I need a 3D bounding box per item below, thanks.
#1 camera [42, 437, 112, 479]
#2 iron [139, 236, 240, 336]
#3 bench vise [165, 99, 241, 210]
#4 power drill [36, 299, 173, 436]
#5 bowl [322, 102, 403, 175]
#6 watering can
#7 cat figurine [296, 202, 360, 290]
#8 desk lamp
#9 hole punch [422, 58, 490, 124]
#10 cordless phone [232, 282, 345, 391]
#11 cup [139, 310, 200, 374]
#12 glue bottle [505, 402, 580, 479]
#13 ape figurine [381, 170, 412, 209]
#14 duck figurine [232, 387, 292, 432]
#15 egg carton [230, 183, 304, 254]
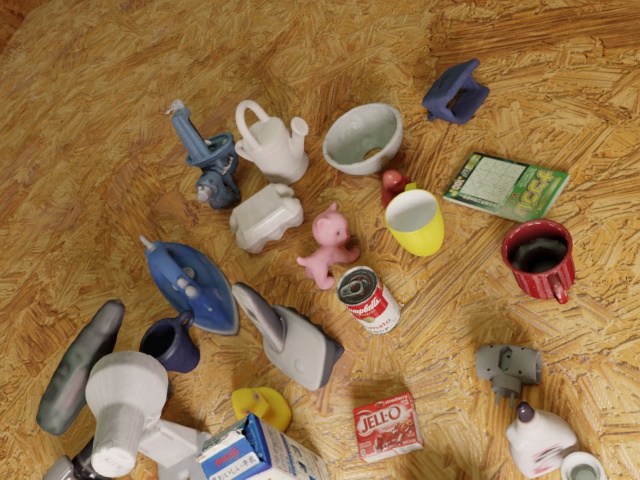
[{"bbox_3d":[-0.382,0.394,0.945,0.142,0.101,0.137,27,73,43],"label":"camera"},{"bbox_3d":[-0.252,0.078,1.081,0.119,0.142,0.257,-47,45,-8],"label":"iron"},{"bbox_3d":[-0.242,-0.187,1.226,0.121,0.220,0.207,-31,45,8],"label":"bench vise"},{"bbox_3d":[-0.354,0.236,0.974,0.075,0.209,0.230,21,70,41],"label":"power drill"},{"bbox_3d":[0.093,-0.184,1.115,0.167,0.075,0.167,-17,49,21],"label":"bowl"},{"bbox_3d":[-0.103,-0.209,1.173,0.172,0.195,0.101,-25,47,14],"label":"watering can"},{"bbox_3d":[0.009,0.004,0.990,0.128,0.118,0.067,-48,45,-9],"label":"cat figurine"},{"bbox_3d":[-0.257,0.295,0.863,0.118,0.214,0.203,-32,45,8],"label":"desk lamp"},{"bbox_3d":[0.248,-0.284,1.083,0.100,0.091,0.109,26,72,42],"label":"hole punch"},{"bbox_3d":[-0.058,0.141,0.877,0.147,0.186,0.094,22,70,41],"label":"cordless phone"},{"bbox_3d":[-0.251,0.188,1.027,0.091,0.095,0.118,27,73,43],"label":"cup"},{"bbox_3d":[0.240,0.216,0.637,0.078,0.174,0.037,-34,45,5],"label":"glue bottle"},{"bbox_3d":[0.136,-0.085,0.997,0.075,0.092,0.078,12,64,38],"label":"ape figurine"},{"bbox_3d":[-0.105,0.256,0.887,0.104,0.086,0.077,15,65,39],"label":"duck figurine"},{"bbox_3d":[-0.107,-0.045,1.136,0.150,0.070,0.107,-35,45,4],"label":"egg carton"}]
